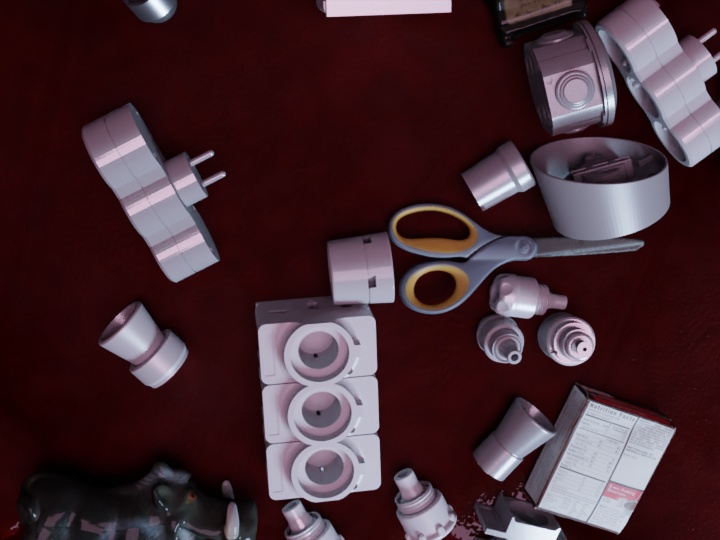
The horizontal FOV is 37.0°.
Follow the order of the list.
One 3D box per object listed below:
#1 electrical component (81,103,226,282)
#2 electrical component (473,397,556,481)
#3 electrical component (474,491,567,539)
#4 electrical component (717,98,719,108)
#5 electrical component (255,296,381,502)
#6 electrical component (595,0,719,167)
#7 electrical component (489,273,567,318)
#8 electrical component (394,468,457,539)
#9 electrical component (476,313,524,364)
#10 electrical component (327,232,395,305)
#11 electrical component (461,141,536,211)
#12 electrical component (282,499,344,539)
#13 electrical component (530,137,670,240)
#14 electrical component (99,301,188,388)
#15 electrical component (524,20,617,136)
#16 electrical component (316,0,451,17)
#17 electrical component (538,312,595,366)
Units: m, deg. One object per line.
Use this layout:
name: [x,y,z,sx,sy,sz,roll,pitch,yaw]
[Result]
electrical component: [-0.135,-0.062,0.782,0.074,0.052,0.138,-27,123,0]
electrical component: [0.127,0.145,0.907,0.044,0.044,0.065,37,104,-18]
electrical component: [0.137,0.234,0.936,0.081,0.042,0.063,16,108,-13]
electrical component: [0.317,-0.117,0.841,0.054,0.059,0.095,-8,109,-6]
electrical component: [-0.033,0.102,0.856,0.089,0.061,0.150,-5,108,-7]
electrical component: [0.247,-0.154,0.822,0.074,0.052,0.138,-36,109,4]
electrical component: [0.138,0.023,0.872,0.061,0.035,0.035,8,106,-14]
electrical component: [0.050,0.198,0.910,0.048,0.048,0.062,-27,103,0]
electrical component: [0.116,0.059,0.865,0.035,0.061,0.035,-3,108,-8]
electrical component: [0.000,0.000,0.833,0.047,0.055,0.055,-6,108,-3]
electrical component: [0.107,-0.072,0.834,0.046,0.040,0.040,-31,110,7]
electrical component: [-0.043,0.223,0.903,0.048,0.048,0.062,-29,103,1]
electrical component: [0.185,-0.067,0.818,0.099,0.099,0.064,-20,116,-2]
electrical component: [-0.166,0.058,0.830,0.045,0.045,0.055,-42,109,6]
electrical component: [0.156,-0.141,0.799,0.051,0.080,0.080,-16,109,2]
electrical component: [0.014,-0.256,0.748,0.089,0.061,0.150,-4,108,-8]
electrical component: [0.170,0.058,0.868,0.040,0.078,0.040,0,95,-5]
